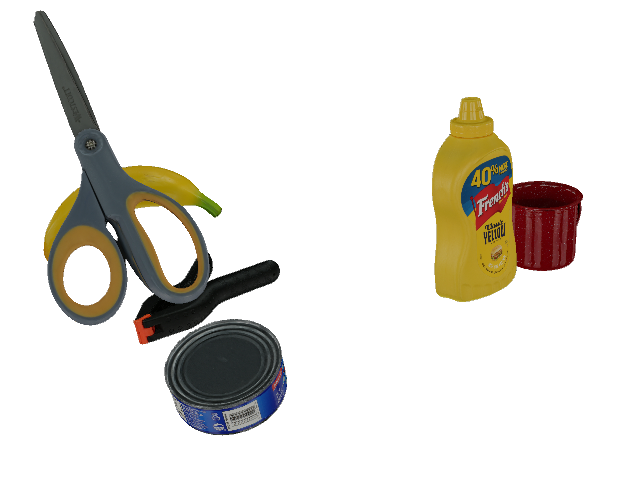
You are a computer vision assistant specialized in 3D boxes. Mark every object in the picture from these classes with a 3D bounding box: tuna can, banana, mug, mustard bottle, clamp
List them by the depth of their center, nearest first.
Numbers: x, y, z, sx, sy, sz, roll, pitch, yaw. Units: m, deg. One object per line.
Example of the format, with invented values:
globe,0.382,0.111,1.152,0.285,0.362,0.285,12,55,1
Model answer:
tuna can,-0.068,0.099,0.774,0.086,0.034,0.086,-7,40,5
banana,-0.186,-0.027,0.956,0.198,0.069,0.037,-14,17,28
mustard bottle,0.148,-0.043,1.033,0.096,0.192,0.058,-21,25,-38
clamp,-0.126,0.059,1.148,0.120,0.039,0.171,-6,25,35
mug,0.266,-0.020,1.255,0.117,0.081,0.093,-23,30,-38

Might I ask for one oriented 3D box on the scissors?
scissors,-0.141,-0.036,0.604,0.096,0.202,0.016,-37,-15,-12
